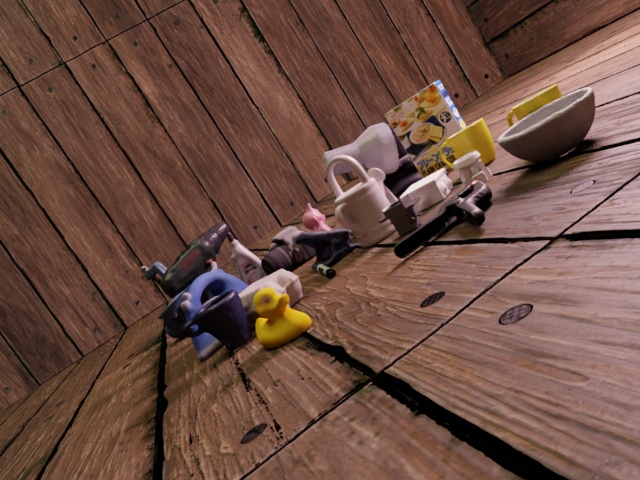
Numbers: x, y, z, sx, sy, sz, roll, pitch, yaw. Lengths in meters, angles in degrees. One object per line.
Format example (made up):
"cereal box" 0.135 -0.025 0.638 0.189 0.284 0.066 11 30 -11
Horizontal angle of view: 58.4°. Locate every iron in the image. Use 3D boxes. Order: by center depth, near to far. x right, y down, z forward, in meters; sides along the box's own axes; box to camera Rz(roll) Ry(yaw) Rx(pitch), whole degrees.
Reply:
"iron" -0.231 0.139 1.207 0.118 0.141 0.258 -30 7 19

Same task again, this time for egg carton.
"egg carton" -0.108 0.117 1.113 0.150 0.069 0.107 -27 9 38

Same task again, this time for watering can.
"watering can" 0.083 -0.092 1.206 0.100 0.194 0.173 -29 8 26

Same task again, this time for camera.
"camera" -0.100 0.035 1.524 0.137 0.101 0.143 -37 8 -30

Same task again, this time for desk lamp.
"desk lamp" 0.114 -0.146 1.364 0.203 0.213 0.118 -34 7 -8

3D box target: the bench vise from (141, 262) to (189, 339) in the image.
"bench vise" -0.367 0.132 1.539 0.207 0.220 0.121 -33 7 -3

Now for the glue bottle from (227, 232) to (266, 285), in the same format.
"glue bottle" -0.208 0.053 1.574 0.078 0.173 0.037 -33 7 -6

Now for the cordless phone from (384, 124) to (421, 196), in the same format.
"cordless phone" 0.202 -0.225 1.640 0.148 0.185 0.094 -34 7 -9

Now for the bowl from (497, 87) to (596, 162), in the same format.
"bowl" 0.386 -0.178 0.952 0.167 0.075 0.167 -32 7 5

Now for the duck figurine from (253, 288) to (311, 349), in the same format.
"duck figurine" -0.073 0.116 0.895 0.104 0.086 0.078 -25 10 46

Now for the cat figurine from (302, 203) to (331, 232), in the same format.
"cat figurine" -0.011 -0.048 1.641 0.067 0.118 0.127 -33 7 -1

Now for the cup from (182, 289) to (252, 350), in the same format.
"cup" -0.177 0.158 1.029 0.118 0.095 0.091 -35 7 -17

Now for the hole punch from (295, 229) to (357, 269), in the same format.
"hole punch" 0.012 0.005 1.276 0.101 0.091 0.108 -36 8 -23

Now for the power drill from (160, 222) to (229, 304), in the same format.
"power drill" -0.262 0.093 1.391 0.230 0.208 0.075 -38 9 -37
